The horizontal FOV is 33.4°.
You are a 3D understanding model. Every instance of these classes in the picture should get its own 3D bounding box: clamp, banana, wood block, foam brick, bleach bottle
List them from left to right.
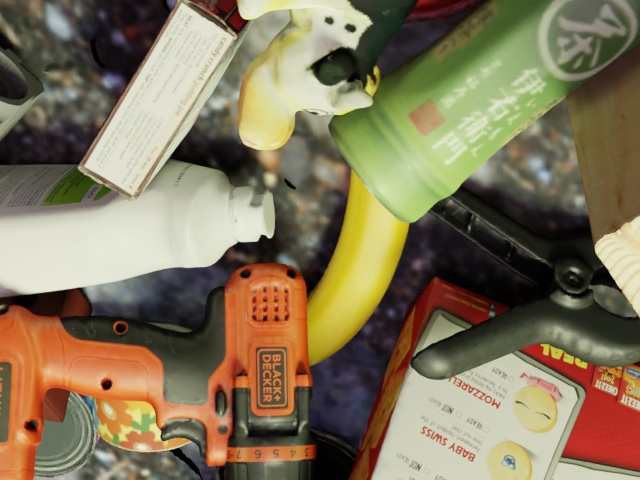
[{"bbox_3d":[-0.179,0.065,0.654,0.053,0.078,0.051,6,155,7],"label":"foam brick"},{"bbox_3d":[-0.152,-0.006,0.609,0.251,0.102,0.068,-2,120,11],"label":"bleach bottle"},{"bbox_3d":[0.010,0.013,0.626,0.069,0.037,0.198,30,116,-5],"label":"banana"},{"bbox_3d":[0.126,0.036,0.582,0.171,0.120,0.039,15,156,1],"label":"clamp"},{"bbox_3d":[0.176,-0.030,0.483,0.090,0.206,0.090,-32,107,22],"label":"wood block"}]

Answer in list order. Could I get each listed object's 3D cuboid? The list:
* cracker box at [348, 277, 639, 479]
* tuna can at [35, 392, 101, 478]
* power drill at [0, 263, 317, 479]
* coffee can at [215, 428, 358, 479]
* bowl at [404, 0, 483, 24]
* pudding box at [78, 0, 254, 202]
[{"bbox_3d":[0.098,0.150,0.584,0.164,0.213,0.072,22,154,-2],"label":"cracker box"},{"bbox_3d":[-0.184,0.114,0.709,0.086,0.033,0.086,4,116,8],"label":"tuna can"},{"bbox_3d":[-0.095,0.104,0.589,0.187,0.057,0.184,0,79,-9],"label":"power drill"},{"bbox_3d":[-0.025,0.206,0.687,0.103,0.102,0.140,12,116,4],"label":"coffee can"},{"bbox_3d":[0.039,-0.180,0.521,0.162,0.055,0.162,4,115,8],"label":"bowl"},{"bbox_3d":[-0.076,-0.086,0.565,0.039,0.090,0.114,32,117,-7],"label":"pudding box"}]
